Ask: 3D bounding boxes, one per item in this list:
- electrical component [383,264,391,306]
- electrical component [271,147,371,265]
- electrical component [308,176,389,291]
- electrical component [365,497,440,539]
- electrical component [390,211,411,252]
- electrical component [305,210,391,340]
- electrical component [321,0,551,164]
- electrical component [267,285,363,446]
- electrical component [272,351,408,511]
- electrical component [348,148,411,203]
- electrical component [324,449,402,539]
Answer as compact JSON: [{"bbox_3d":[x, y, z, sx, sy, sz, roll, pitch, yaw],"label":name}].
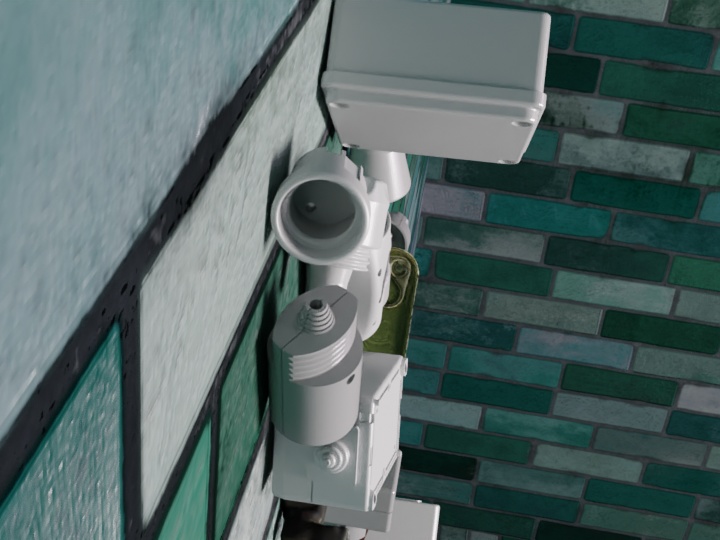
[{"bbox_3d":[0.000,0.000,0.704,0.078,0.040,0.040,91,9,-62],"label":"electrical component"},{"bbox_3d":[-0.015,-0.029,0.450,0.046,0.040,0.040,-83,-179,-67],"label":"electrical component"},{"bbox_3d":[-0.011,-0.015,0.501,0.043,0.043,0.062,-33,133,-85],"label":"electrical component"},{"bbox_3d":[0.018,0.242,1.012,0.108,0.109,0.056,82,15,-76],"label":"electrical component"},{"bbox_3d":[0.021,-0.027,0.908,0.081,0.043,0.043,-60,159,-79],"label":"electrical component"},{"bbox_3d":[-0.005,-0.013,0.589,0.077,0.043,0.079,94,6,-48],"label":"electrical component"},{"bbox_3d":[0.040,-0.098,0.567,0.108,0.109,0.056,62,34,-83],"label":"electrical component"},{"bbox_3d":[-0.020,0.040,0.488,0.081,0.043,0.043,94,6,-50],"label":"electrical component"},{"bbox_3d":[-0.015,0.083,0.569,0.096,0.061,0.061,-41,136,-73],"label":"electrical component"},{"bbox_3d":[0.011,-0.080,0.681,0.044,0.044,0.065,-76,169,-48],"label":"electrical component"},{"bbox_3d":[-0.009,0.166,0.764,0.047,0.066,0.076,-74,172,-60],"label":"electrical component"}]
